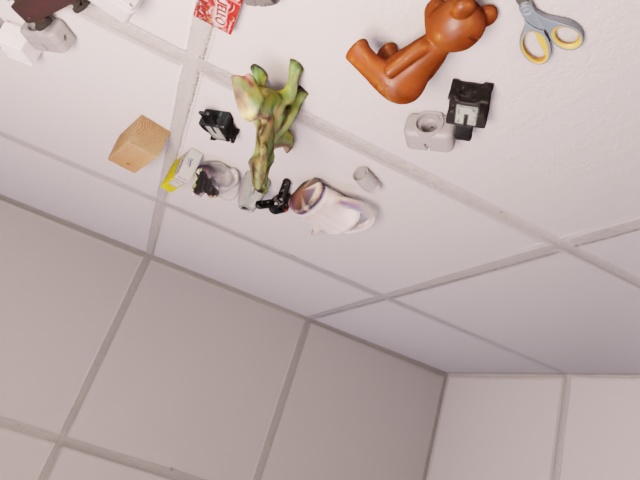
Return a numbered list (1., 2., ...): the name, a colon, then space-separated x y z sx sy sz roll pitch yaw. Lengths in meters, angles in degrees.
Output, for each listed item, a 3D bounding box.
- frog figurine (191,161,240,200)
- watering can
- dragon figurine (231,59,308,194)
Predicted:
1. frog figurine: -0.289 -0.175 1.521 0.136 0.123 0.161 -19 179 34
2. watering can: 0.004 -0.074 1.473 0.222 0.106 0.345 31 157 -26
3. dragon figurine: -0.106 -0.207 1.040 0.122 0.247 0.402 9 156 10
